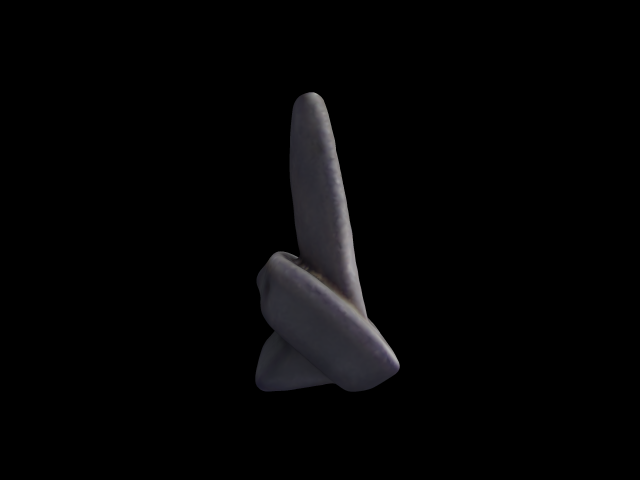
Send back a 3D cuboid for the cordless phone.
[{"bbox_3d":[0.004,0.001,0.400,0.094,0.185,0.147,0,0,-4],"label":"cordless phone"}]
